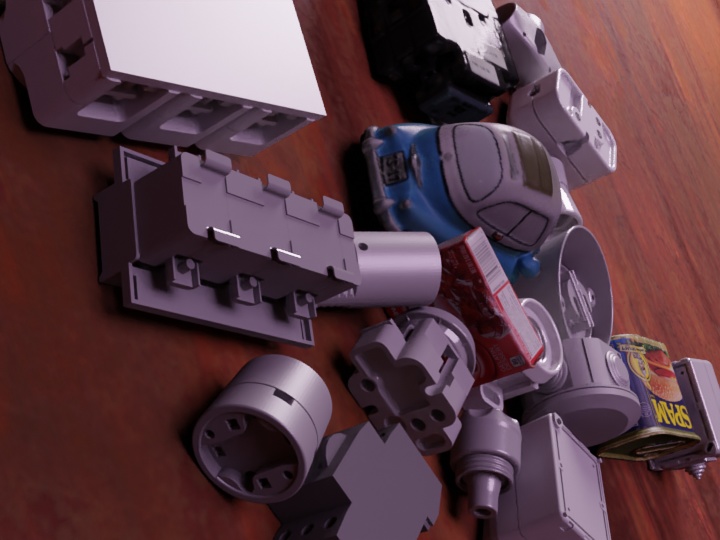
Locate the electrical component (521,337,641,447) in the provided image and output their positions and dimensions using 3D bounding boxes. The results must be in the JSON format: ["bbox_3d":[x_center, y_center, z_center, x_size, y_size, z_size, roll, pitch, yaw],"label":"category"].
[{"bbox_3d":[0.148,0.086,0.739,0.080,0.080,0.051,31,40,-41],"label":"electrical component"}]

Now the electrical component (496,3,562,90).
[{"bbox_3d":[0.143,-0.200,0.948,0.077,0.043,0.079,47,37,-26],"label":"electrical component"}]

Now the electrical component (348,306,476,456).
[{"bbox_3d":[0.033,0.057,0.615,0.078,0.058,0.057,56,37,-16],"label":"electrical component"}]

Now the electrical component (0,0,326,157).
[{"bbox_3d":[-0.097,-0.113,0.537,0.150,0.062,0.089,1,69,-54],"label":"electrical component"}]

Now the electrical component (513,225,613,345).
[{"bbox_3d":[0.151,0.025,0.795,0.099,0.064,0.099,33,44,-40],"label":"electrical component"}]

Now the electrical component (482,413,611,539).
[{"bbox_3d":[0.115,0.141,0.678,0.062,0.061,0.096,44,30,-30],"label":"electrical component"}]

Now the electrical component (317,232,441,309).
[{"bbox_3d":[0.000,0.000,0.606,0.081,0.043,0.043,-1,67,-22],"label":"electrical component"}]

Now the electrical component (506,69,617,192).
[{"bbox_3d":[0.168,-0.115,0.914,0.095,0.059,0.053,46,37,-27],"label":"electrical component"}]

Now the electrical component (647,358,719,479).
[{"bbox_3d":[0.273,0.128,0.903,0.061,0.062,0.096,11,61,-51],"label":"electrical component"}]

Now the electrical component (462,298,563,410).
[{"bbox_3d":[0.095,0.052,0.706,0.058,0.057,0.078,37,42,-37],"label":"electrical component"}]

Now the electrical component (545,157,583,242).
[{"bbox_3d":[0.154,-0.060,0.876,0.044,0.044,0.065,32,40,-40],"label":"electrical component"}]

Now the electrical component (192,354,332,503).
[{"bbox_3d":[-0.043,0.072,0.501,0.055,0.055,0.047,55,30,-15],"label":"electrical component"}]

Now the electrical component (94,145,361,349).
[{"bbox_3d":[-0.059,-0.013,0.523,0.121,0.063,0.078,18,55,-49],"label":"electrical component"}]

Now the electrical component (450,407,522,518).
[{"bbox_3d":[0.075,0.118,0.648,0.043,0.043,0.062,40,42,-34],"label":"electrical component"}]
